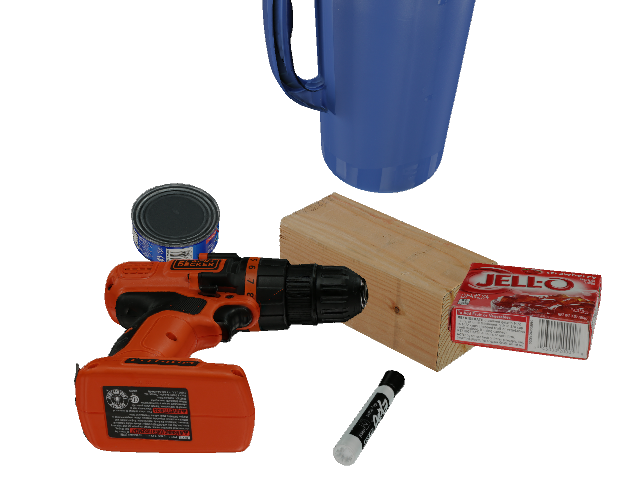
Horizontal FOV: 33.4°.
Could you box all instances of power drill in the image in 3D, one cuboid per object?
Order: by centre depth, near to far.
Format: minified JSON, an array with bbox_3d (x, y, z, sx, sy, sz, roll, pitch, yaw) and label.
[{"bbox_3d":[-0.065,0.064,0.684,0.184,0.057,0.187,-2,21,7],"label":"power drill"}]

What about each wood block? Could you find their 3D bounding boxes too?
[{"bbox_3d":[0.063,0.037,1.072,0.206,0.091,0.090,26,38,35],"label":"wood block"}]

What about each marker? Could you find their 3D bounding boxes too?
[{"bbox_3d":[0.041,0.138,0.849,0.020,0.020,0.121,0,23,25],"label":"marker"}]

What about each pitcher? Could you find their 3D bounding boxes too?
[{"bbox_3d":[0.046,-0.154,0.861,0.149,0.243,0.144,17,49,14],"label":"pitcher"}]

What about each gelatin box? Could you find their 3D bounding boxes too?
[{"bbox_3d":[0.133,0.043,0.693,0.089,0.030,0.073,6,23,18],"label":"gelatin box"}]

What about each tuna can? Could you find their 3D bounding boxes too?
[{"bbox_3d":[-0.141,-0.015,1.044,0.086,0.086,0.034,0,-43,-7],"label":"tuna can"}]
